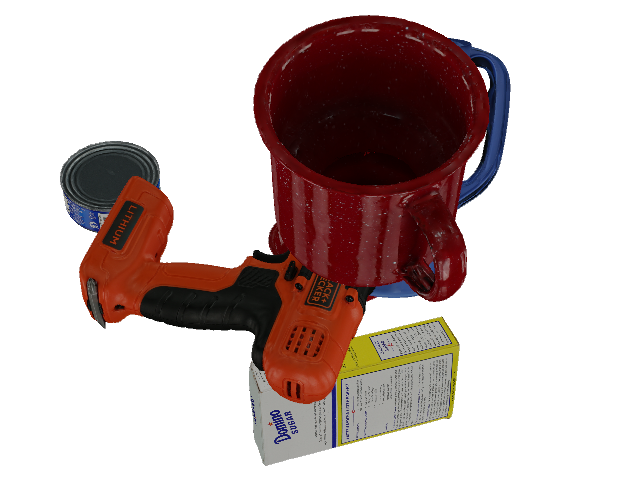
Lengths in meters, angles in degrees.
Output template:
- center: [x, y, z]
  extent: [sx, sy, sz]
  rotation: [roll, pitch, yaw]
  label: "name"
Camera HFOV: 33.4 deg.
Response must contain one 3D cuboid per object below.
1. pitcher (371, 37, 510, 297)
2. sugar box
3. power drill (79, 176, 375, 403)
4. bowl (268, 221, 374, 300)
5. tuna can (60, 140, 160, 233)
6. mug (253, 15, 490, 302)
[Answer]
- center: [0.082, -0.074, 1.015]
  extent: [0.149, 0.243, 0.144]
  rotation: [13, 21, 37]
  label: "pitcher"
- center: [0.028, 0.128, 0.915]
  extent: [0.176, 0.093, 0.048]
  rotation: [-10, 38, -12]
  label: "sugar box"
- center: [-0.053, 0.011, 0.725]
  extent: [0.188, 0.184, 0.057]
  rotation: [12, -41, 13]
  label: "power drill"
- center: [0.023, 0.023, 1.164]
  extent: [0.162, 0.055, 0.162]
  rotation: [3, 32, -2]
  label: "bowl"
- center: [-0.183, -0.046, 0.936]
  extent: [0.086, 0.086, 0.034]
  rotation: [0, -42, -3]
  label: "tuna can"
- center: [0.026, -0.025, 0.446]
  extent: [0.093, 0.117, 0.081]
  rotation: [-26, -30, -16]
  label: "mug"
